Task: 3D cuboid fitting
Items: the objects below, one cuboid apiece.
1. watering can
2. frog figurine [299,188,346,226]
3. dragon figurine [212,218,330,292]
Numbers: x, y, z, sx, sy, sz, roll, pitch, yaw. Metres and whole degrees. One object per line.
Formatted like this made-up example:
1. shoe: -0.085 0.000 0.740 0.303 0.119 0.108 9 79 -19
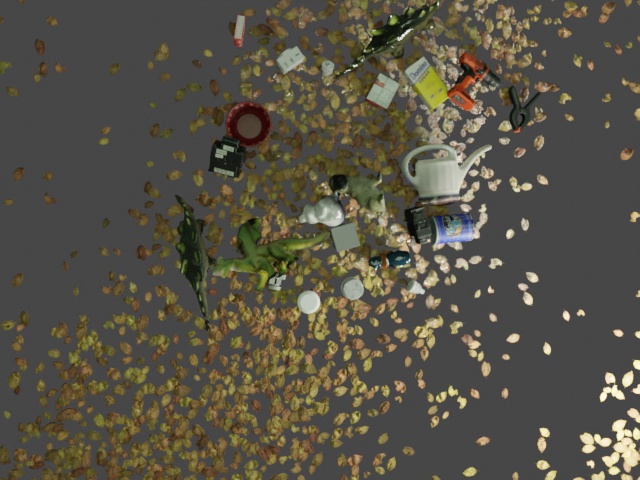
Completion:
1. watering can: 0.466 -0.240 1.867 0.348 0.104 0.224 -6 93 -6
2. frog figurine: 0.006 -0.091 1.813 0.160 0.136 0.124 -28 77 -5
3. dragon figurine: -0.190 0.020 1.802 0.413 0.120 0.245 -37 75 -14
